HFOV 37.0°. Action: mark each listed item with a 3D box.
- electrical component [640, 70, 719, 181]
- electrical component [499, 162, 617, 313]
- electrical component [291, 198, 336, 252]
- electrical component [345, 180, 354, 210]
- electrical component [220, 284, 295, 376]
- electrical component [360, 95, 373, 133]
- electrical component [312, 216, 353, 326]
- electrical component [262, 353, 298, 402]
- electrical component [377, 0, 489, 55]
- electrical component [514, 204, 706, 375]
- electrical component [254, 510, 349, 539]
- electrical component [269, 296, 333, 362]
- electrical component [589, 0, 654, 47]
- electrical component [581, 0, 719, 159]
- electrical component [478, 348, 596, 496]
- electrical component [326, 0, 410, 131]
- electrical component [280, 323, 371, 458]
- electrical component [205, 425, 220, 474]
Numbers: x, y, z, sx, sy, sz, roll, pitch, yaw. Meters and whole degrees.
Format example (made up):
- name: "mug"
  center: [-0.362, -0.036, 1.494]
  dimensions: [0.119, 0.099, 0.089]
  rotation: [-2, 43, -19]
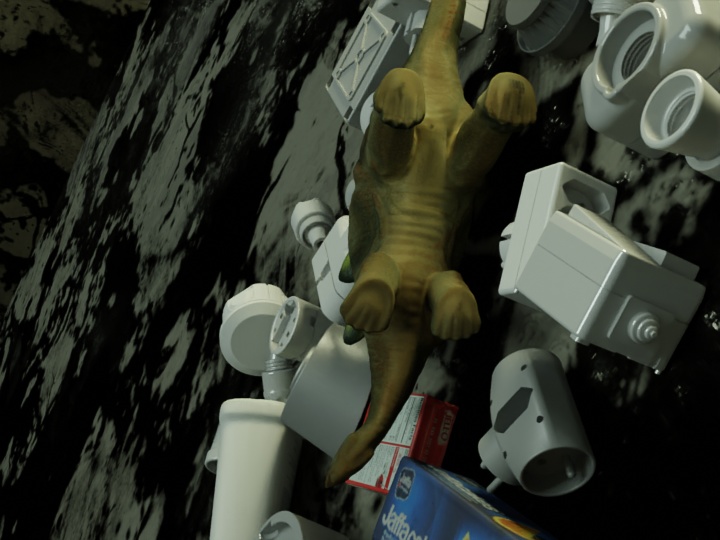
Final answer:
- name: "electrical component"
  center: [0.185, -0.076, 0.573]
  dimensions: [0.045, 0.055, 0.045]
  rotation: [-47, 32, 41]
- name: "electrical component"
  center: [0.115, -0.016, 0.684]
  dimensions: [0.076, 0.047, 0.083]
  rotation: [-14, 58, 62]
- name: "electrical component"
  center: [-0.043, -0.039, 1.046]
  dimensions: [0.043, 0.043, 0.062]
  rotation: [-58, 27, 22]
- name: "electrical component"
  center: [0.024, -0.065, 0.926]
  dimensions: [0.081, 0.043, 0.043]
  rotation: [-1, 69, 65]
- name: "electrical component"
  center: [-0.095, 0.057, 1.033]
  dimensions: [0.080, 0.080, 0.051]
  rotation: [-60, 20, 19]
- name: "electrical component"
  center: [0.034, -0.130, 0.946]
  dimensions: [0.055, 0.055, 0.047]
  rotation: [-64, 28, 10]
- name: "electrical component"
  center: [0.000, 0.000, 0.908]
  dimensions: [0.059, 0.054, 0.095]
  rotation: [-56, 26, 26]
- name: "electrical component"
  center: [-0.074, 0.093, 0.991]
  dimensions: [0.035, 0.035, 0.061]
  rotation: [-13, 84, 62]
- name: "electrical component"
  center: [0.059, -0.213, 0.924]
  dimensions: [0.047, 0.083, 0.075]
  rotation: [-21, 51, 59]
- name: "electrical component"
  center: [0.140, 0.010, 0.590]
  dimensions: [0.061, 0.062, 0.096]
  rotation: [-64, 24, 10]
- name: "electrical component"
  center: [-0.042, 0.237, 0.789]
  dimensions: [0.108, 0.060, 0.108]
  rotation: [-47, 31, 40]
- name: "electrical component"
  center: [-0.048, 0.057, 0.971]
  dimensions: [0.055, 0.047, 0.055]
  rotation: [-46, 32, 41]
- name: "electrical component"
  center: [0.171, -0.175, 0.705]
  dimensions: [0.048, 0.048, 0.062]
  rotation: [13, 89, 66]
- name: "electrical component"
  center: [0.176, -0.116, 0.624]
  dimensions: [0.095, 0.059, 0.053]
  rotation: [-45, 33, 42]
- name: "electrical component"
  center: [0.096, 0.099, 0.631]
  dimensions: [0.079, 0.043, 0.077]
  rotation: [-54, 28, 31]
- name: "electrical component"
  center: [0.023, -0.191, 1.017]
  dimensions: [0.108, 0.056, 0.108]
  rotation: [-60, 25, 19]
- name: "electrical component"
  center: [-0.019, 0.094, 0.857]
  dimensions: [0.099, 0.064, 0.099]
  rotation: [-61, -6, -10]
- name: "electrical component"
  center: [-0.127, 0.174, 1.054]
  dimensions: [0.040, 0.040, 0.046]
  rotation: [-40, 30, 48]
